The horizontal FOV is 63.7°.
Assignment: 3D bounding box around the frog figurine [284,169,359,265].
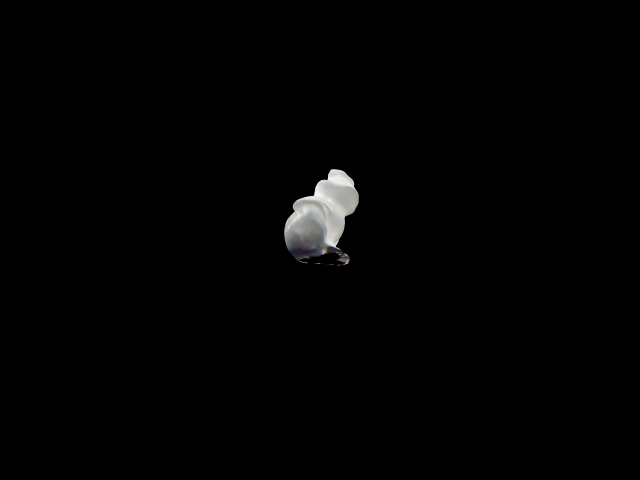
[{"bbox_3d":[0.003,-0.043,0.850,0.122,0.161,0.136,-9,-18,29],"label":"frog figurine"}]
